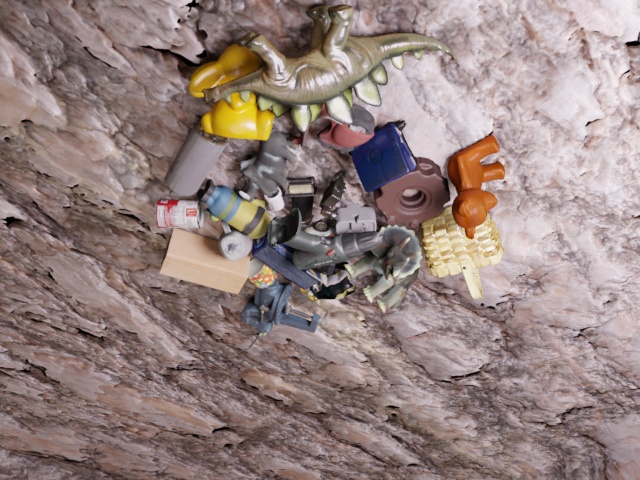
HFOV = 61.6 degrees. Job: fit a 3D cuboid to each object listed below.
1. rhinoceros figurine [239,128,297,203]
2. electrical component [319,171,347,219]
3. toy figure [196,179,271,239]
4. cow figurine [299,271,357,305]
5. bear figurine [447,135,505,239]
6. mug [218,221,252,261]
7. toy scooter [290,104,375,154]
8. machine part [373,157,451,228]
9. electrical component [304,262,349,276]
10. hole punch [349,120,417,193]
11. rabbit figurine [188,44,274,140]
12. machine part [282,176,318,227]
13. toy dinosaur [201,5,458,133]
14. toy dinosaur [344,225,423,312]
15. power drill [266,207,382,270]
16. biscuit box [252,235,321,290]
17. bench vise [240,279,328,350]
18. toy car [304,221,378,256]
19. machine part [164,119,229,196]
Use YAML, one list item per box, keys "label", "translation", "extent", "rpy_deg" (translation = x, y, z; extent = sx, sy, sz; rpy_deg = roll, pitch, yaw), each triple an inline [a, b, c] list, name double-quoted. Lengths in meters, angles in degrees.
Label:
- label: "rhinoceros figurine"
  translation: [-0.118, -0.153, 1.167]
  extent: [0.112, 0.073, 0.190]
  rpy_deg: [16, 134, -19]
- label: "electrical component"
  translation: [0.034, -0.096, 1.211]
  extent: [0.045, 0.102, 0.078]
  rpy_deg: [29, 139, -16]
- label: "toy figure"
  translation: [-0.198, -0.067, 1.247]
  extent: [0.180, 0.089, 0.082]
  rpy_deg: [31, 134, -32]
- label: "cow figurine"
  translation: [0.021, 0.131, 1.453]
  extent: [0.167, 0.098, 0.068]
  rpy_deg: [-25, 138, 23]
- label: "bear figurine"
  translation: [0.333, -0.108, 1.127]
  extent: [0.132, 0.196, 0.120]
  rpy_deg: [-18, 132, 17]
- label: "mug"
  translation: [-0.210, 0.000, 1.298]
  extent: [0.081, 0.107, 0.109]
  rpy_deg: [-16, 96, -5]
- label: "toy scooter"
  translation: [0.012, -0.227, 1.088]
  extent: [0.184, 0.075, 0.135]
  rpy_deg: [22, 132, -18]
- label: "machine part"
  translation: [0.211, -0.105, 1.232]
  extent: [0.179, 0.056, 0.179]
  rpy_deg: [0, 135, 0]
- label: "electrical component"
  translation: [0.020, 0.052, 1.385]
  extent: [0.119, 0.075, 0.047]
  rpy_deg: [10, 135, -5]
- label: "hole punch"
  translation: [0.128, -0.169, 1.117]
  extent: [0.142, 0.092, 0.115]
  rpy_deg: [-25, 102, 30]
- label: "rabbit figurine"
  translation: [-0.162, -0.285, 1.011]
  extent: [0.162, 0.122, 0.173]
  rpy_deg: [7, 118, -10]
- label: "machine part"
  translation: [-0.044, -0.091, 1.261]
  extent: [0.084, 0.039, 0.138]
  rpy_deg: [-9, 135, -3]
- label: "toy dinosaur"
  translation: [0.022, -0.308, 0.951]
  extent: [0.472, 0.105, 0.198]
  rpy_deg: [-19, 123, -4]
- label: "toy dinosaur"
  translation: [0.193, 0.079, 1.373]
  extent: [0.192, 0.131, 0.404]
  rpy_deg: [-36, 157, 8]
- label: "power drill"
  translation: [-0.003, -0.004, 1.223]
  extent: [0.232, 0.086, 0.207]
  rpy_deg: [-21, 153, 37]
- label: "biscuit box"
  translation: [-0.085, 0.051, 1.394]
  extent: [0.063, 0.059, 0.202]
  rpy_deg: [-30, 130, 30]
- label: "bench vise"
  translation: [-0.102, 0.211, 1.507]
  extent: [0.241, 0.129, 0.223]
  rpy_deg: [17, 117, 8]
- label: "toy car"
  translation: [0.057, 0.000, 1.342]
  extent: [0.202, 0.056, 0.073]
  rpy_deg: [4, 136, -3]
- label: "machine part"
  translation: [-0.264, -0.172, 1.142]
  extent: [0.079, 0.079, 0.243]
  rpy_deg: [25, 132, -24]
